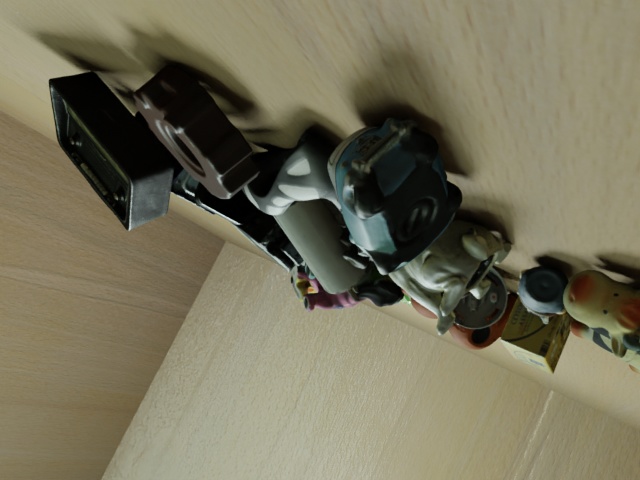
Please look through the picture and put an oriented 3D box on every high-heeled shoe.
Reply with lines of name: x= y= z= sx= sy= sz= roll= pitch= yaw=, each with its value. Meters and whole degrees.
high-heeled shoe: x=-0.061 y=-0.097 z=0.669 sx=0.249 sy=0.086 sz=0.145 roll=22 pitch=162 yaw=36

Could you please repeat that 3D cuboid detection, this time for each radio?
radio: x=-0.313 y=-0.132 z=0.802 sx=0.230 sy=0.073 sz=0.131 roll=47 pitch=142 yaw=20

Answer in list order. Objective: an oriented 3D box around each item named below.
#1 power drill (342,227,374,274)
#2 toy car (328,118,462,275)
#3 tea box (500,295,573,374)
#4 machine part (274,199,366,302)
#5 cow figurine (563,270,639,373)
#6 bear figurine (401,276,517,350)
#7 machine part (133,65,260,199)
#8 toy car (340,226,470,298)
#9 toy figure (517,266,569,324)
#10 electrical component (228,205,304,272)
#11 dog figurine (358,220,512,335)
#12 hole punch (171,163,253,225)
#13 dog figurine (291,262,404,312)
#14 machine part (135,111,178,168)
power drill: x=0.010 y=-0.019 z=0.974 sx=0.207 sy=0.086 sz=0.231 roll=32 pitch=173 yaw=25
toy car: x=0.055 y=-0.048 z=0.494 sx=0.103 sy=0.109 sz=0.161 roll=42 pitch=175 yaw=38
tea box: x=0.334 y=0.137 z=0.817 sx=0.068 sy=0.098 sz=0.169 roll=22 pitch=169 yaw=31
machine part: x=-0.002 y=-0.002 z=0.822 sx=0.243 sy=0.079 sz=0.079 roll=55 pitch=161 yaw=-22
cow figurine: x=0.338 y=0.096 z=0.570 sx=0.195 sy=0.085 sz=0.127 roll=31 pitch=177 yaw=-16
bear figurine: x=0.243 y=0.104 z=0.949 sx=0.120 sy=0.132 sz=0.196 roll=32 pitch=-171 yaw=-26
machine part: x=-0.151 y=-0.124 z=0.653 sx=0.179 sy=0.056 sz=0.179 roll=42 pitch=166 yaw=13
toy car: x=0.127 y=0.026 z=0.784 sx=0.202 sy=0.089 sz=0.053 roll=23 pitch=168 yaw=14
toy figure: x=0.282 y=0.069 z=0.677 sx=0.058 sy=0.064 sz=0.154 roll=-15 pitch=163 yaw=17
electrical component: x=-0.081 y=-0.007 z=0.899 sx=0.134 sy=0.058 sz=0.114 roll=34 pitch=172 yaw=34
dog figurine: x=0.120 y=0.000 z=0.668 sx=0.191 sy=0.121 sz=0.172 roll=42 pitch=145 yaw=24
hole punch: x=-0.158 y=-0.095 z=0.822 sx=0.092 sy=0.115 sz=0.142 roll=11 pitch=166 yaw=41
dog figurine: x=0.064 y=0.076 z=1.070 sx=0.219 sy=0.108 sz=0.192 roll=0 pitch=-162 yaw=-17
machine part: x=-0.238 y=-0.135 z=0.952 sx=0.201 sy=0.087 sz=0.201 roll=25 pitch=173 yaw=-2
